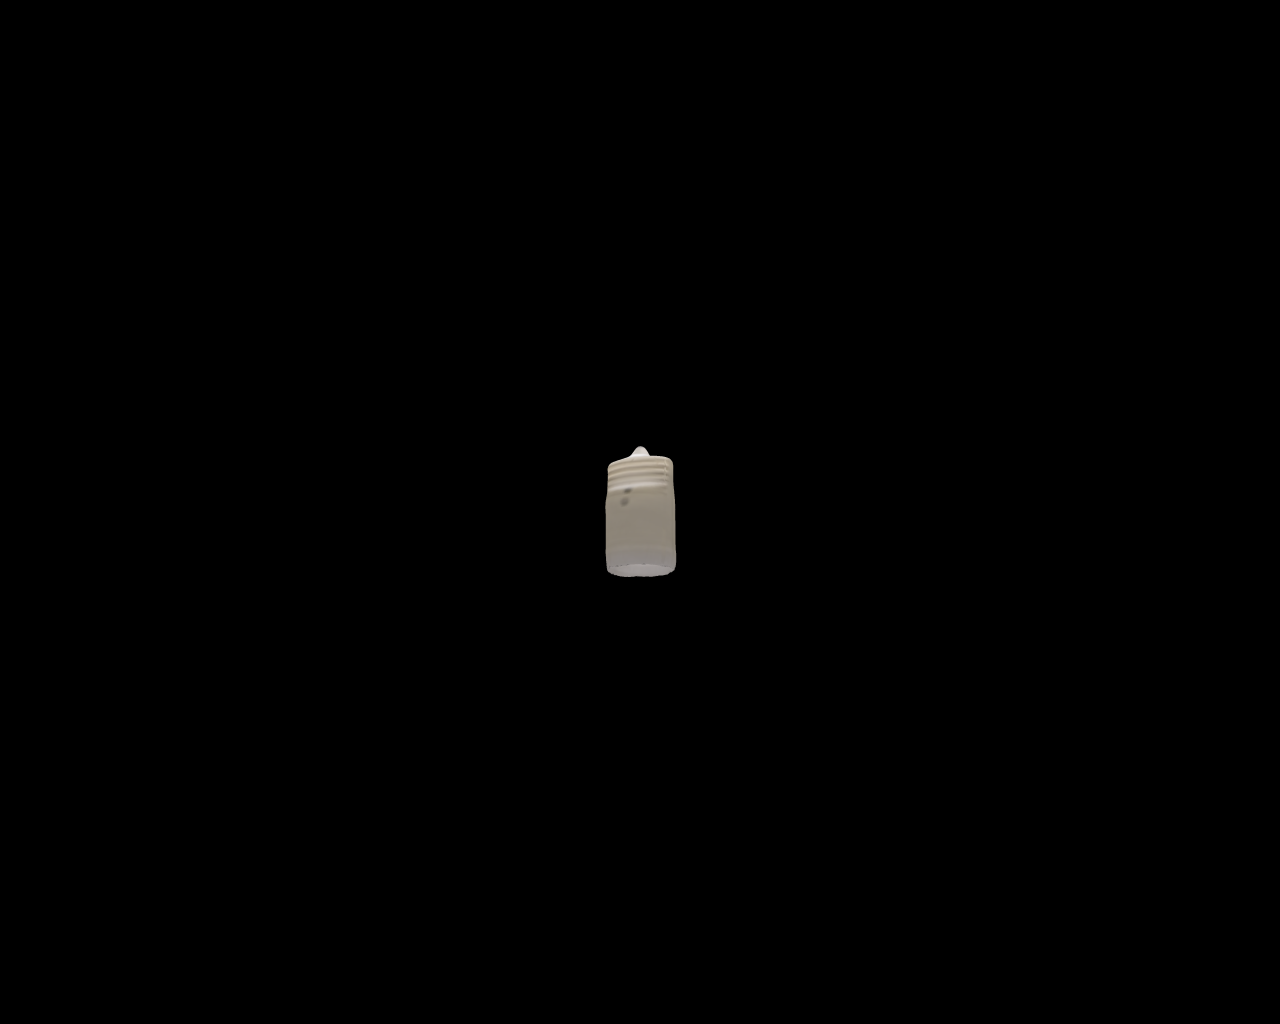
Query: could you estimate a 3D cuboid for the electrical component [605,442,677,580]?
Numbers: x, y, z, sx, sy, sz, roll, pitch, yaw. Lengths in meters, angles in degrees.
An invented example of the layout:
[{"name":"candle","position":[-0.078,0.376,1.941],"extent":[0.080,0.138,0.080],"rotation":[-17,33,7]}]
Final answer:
[{"name":"electrical component","position":[0.001,-0.003,0.650],"extent":[0.043,0.081,0.043],"rotation":[0,-14,0]}]
